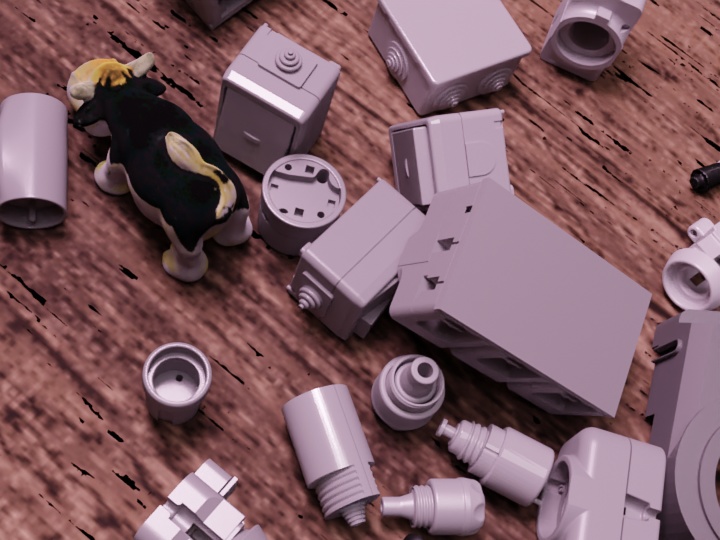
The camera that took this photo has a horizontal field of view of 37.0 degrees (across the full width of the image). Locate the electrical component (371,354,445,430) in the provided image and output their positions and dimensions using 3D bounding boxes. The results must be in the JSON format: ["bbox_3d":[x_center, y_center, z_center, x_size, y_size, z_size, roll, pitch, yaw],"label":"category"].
[{"bbox_3d":[0.033,0.073,0.670,0.043,0.062,0.043,5,64,-11],"label":"electrical component"}]

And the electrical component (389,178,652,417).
[{"bbox_3d":[0.101,0.021,0.677,0.150,0.062,0.089,32,69,-26],"label":"electrical component"}]

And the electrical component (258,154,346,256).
[{"bbox_3d":[-0.041,-0.042,0.716,0.055,0.047,0.055,5,63,-11],"label":"electrical component"}]

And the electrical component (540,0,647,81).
[{"bbox_3d":[0.178,-0.191,0.816,0.050,0.089,0.055,24,62,-1],"label":"electrical component"}]

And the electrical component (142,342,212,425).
[{"bbox_3d":[-0.111,0.070,0.646,0.040,0.046,0.040,5,64,-11],"label":"electrical component"}]

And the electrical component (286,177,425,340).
[{"bbox_3d":[0.000,0.000,0.697,0.061,0.061,0.096,42,63,8],"label":"electrical component"}]

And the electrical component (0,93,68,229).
[{"bbox_3d":[-0.228,-0.070,0.687,0.079,0.043,0.077,0,65,-13],"label":"electrical component"}]

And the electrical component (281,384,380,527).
[{"bbox_3d":[-0.015,0.115,0.649,0.043,0.043,0.081,-14,69,-19],"label":"electrical component"}]

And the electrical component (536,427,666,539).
[{"bbox_3d":[0.147,0.150,0.665,0.059,0.053,0.095,17,62,-5],"label":"electrical component"}]

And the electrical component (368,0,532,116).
[{"bbox_3d":[0.064,-0.171,0.802,0.100,0.048,0.099,-23,72,-22],"label":"electrical component"}]

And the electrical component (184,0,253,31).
[{"bbox_3d":[-0.080,-0.262,0.784,0.150,0.061,0.089,-39,78,-10],"label":"electrical component"}]

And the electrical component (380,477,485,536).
[{"bbox_3d":[0.043,0.144,0.654,0.061,0.035,0.035,2,64,-9],"label":"electrical component"}]

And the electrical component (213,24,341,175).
[{"bbox_3d":[-0.058,-0.111,0.717,0.062,0.096,0.061,30,63,2],"label":"electrical component"}]

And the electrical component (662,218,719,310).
[{"bbox_3d":[0.249,0.000,0.767,0.055,0.048,0.066,-30,75,-32],"label":"electrical component"}]

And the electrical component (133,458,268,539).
[{"bbox_3d":[-0.089,0.155,0.605,0.057,0.058,0.078,38,62,9],"label":"electrical component"}]

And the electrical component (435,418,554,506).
[{"bbox_3d":[0.085,0.116,0.674,0.078,0.040,0.040,27,62,1],"label":"electrical component"}]

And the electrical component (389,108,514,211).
[{"bbox_3d":[0.054,-0.073,0.731,0.061,0.096,0.061,-9,96,-17],"label":"electrical component"}]
